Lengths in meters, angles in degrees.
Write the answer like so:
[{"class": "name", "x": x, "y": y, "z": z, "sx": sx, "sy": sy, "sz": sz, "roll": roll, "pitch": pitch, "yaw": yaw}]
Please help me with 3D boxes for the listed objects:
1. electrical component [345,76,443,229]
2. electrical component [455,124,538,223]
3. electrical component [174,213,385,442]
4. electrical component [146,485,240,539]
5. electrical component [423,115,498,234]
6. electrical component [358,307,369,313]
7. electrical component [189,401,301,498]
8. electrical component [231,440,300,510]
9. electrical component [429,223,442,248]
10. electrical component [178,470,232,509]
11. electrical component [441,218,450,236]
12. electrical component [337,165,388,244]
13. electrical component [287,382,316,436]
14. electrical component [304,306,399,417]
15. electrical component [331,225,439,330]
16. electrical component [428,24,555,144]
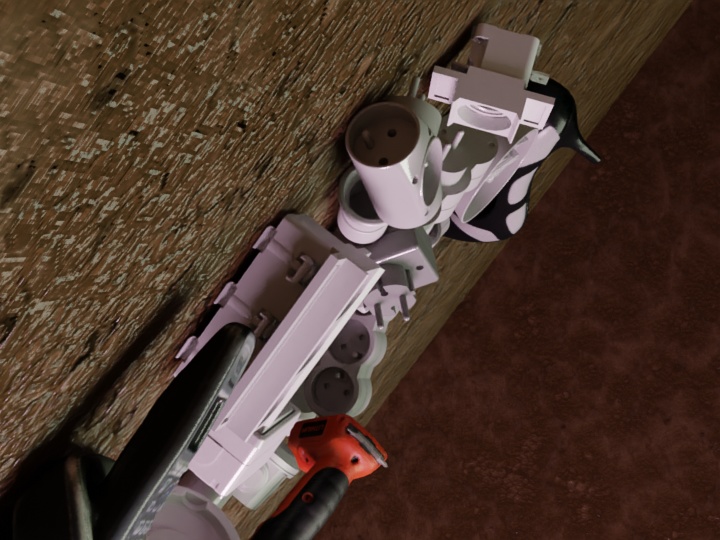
[{"class": "electrical component", "x": 0.026, "y": -0.076, "z": 0.637, "sx": 0.077, "sy": 0.044, "sz": 0.079, "roll": 61, "pitch": 42, "yaw": -62}, {"class": "electrical component", "x": 0.109, "y": -0.095, "z": 0.923, "sx": 0.099, "sy": 0.064, "sz": 0.099, "roll": -34, "pitch": 167, "yaw": -9}, {"class": "electrical component", "x": -0.050, "y": 0.030, "z": 0.631, "sx": 0.121, "sy": 0.063, "sz": 0.079, "roll": -54, "pitch": 171, "yaw": 11}, {"class": "electrical component", "x": -0.144, "y": 0.215, "z": 0.771, "sx": 0.060, "sy": 0.108, "sz": 0.108, "roll": -51, "pitch": 174, "yaw": 36}, {"class": "electrical component", "x": 0.059, "y": -0.076, "z": 0.808, "sx": 0.138, "sy": 0.052, "sz": 0.073, "roll": -46, "pitch": 170, "yaw": -37}, {"class": "electrical component", "x": 0.000, "y": 0.000, "z": 0.829, "sx": 0.055, "sy": 0.047, "sz": 0.055, "roll": -51, "pitch": 172, "yaw": -10}, {"class": "electrical component", "x": -0.086, "y": 0.106, "z": 0.759, "sx": 0.061, "sy": 0.062, "sz": 0.096, "roll": -54, "pitch": 171, "yaw": 16}, {"class": "electrical component", "x": -0.090, "y": 0.144, "z": 0.842, "sx": 0.051, "sy": 0.080, "sz": 0.080, "roll": -46, "pitch": 171, "yaw": -4}, {"class": "electrical component", "x": 0.031, "y": -0.026, "z": 0.866, "sx": 0.055, "sy": 0.055, "sz": 0.047, "roll": -44, "pitch": 172, "yaw": -43}, {"class": "electrical component", "x": -0.118, "y": 0.169, "z": 0.920, "sx": 0.081, "sy": 0.043, "sz": 0.043, "roll": -50, "pitch": 171, "yaw": -16}, {"class": "electrical component", "x": 0.041, "y": -0.028, "z": 0.945, "sx": 0.081, "sy": 0.043, "sz": 0.043, "roll": -45, "pitch": 169, "yaw": -42}, {"class": "electrical component", "x": 0.005, "y": -0.041, "z": 0.706, "sx": 0.044, "sy": 0.044, "sz": 0.065, "roll": -50, "pitch": 176, "yaw": -14}, {"class": "electrical component", "x": -0.035, "y": 0.090, "z": 1.005, "sx": 0.138, "sy": 0.052, "sz": 0.073, "roll": -42, "pitch": 167, "yaw": -50}, {"class": "electrical component", "x": -0.001, "y": 0.065, "z": 0.954, "sx": 0.074, "sy": 0.052, "sz": 0.138, "roll": 24, "pitch": 85, "yaw": -74}, {"class": "electrical component", "x": 0.018, "y": 0.006, "z": 0.744, "sx": 0.066, "sy": 0.076, "sz": 0.047, "roll": -20, "pitch": 143, "yaw": 13}, {"class": "electrical component", "x": 0.089, "y": -0.125, "z": 0.714, "sx": 0.042, "sy": 0.081, "sz": 0.063, "roll": 96, "pitch": 10, "yaw": -75}]
